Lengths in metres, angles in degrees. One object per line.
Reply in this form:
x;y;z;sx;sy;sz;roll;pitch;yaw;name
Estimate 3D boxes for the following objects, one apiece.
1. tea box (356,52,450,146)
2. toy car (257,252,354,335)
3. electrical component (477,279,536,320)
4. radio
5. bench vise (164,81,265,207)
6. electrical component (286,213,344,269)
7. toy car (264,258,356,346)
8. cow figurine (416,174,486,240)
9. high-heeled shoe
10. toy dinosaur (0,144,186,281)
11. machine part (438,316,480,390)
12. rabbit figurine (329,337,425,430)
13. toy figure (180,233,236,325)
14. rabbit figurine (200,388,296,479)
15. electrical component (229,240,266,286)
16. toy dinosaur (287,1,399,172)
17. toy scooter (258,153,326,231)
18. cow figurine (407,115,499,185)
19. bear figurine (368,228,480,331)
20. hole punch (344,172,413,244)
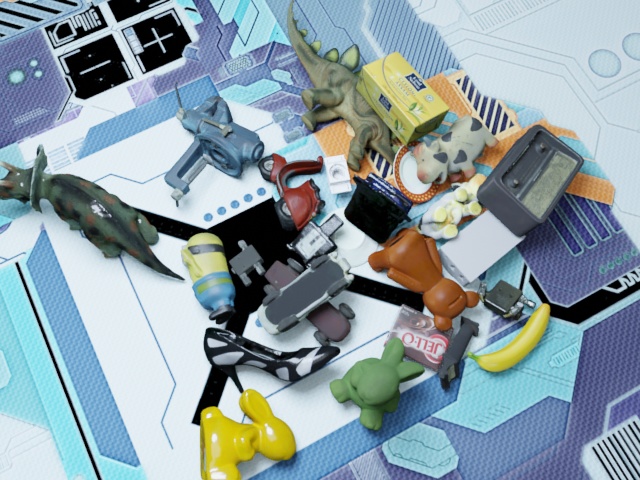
0.162;-0.283;1.072;0.098;0.068;0.170;-32;73;-22;tea box
-0.028;0.101;1.007;0.202;0.056;0.073;-36;73;5;toy car
0.359;0.116;1.052;0.078;0.045;0.102;-40;55;-14;electrical component
0.422;-0.125;1.081;0.131;0.073;0.229;42;58;4;radio
-0.244;-0.185;1.109;0.224;0.128;0.240;32;70;7;bench vise
-0.002;-0.003;1.080;0.075;0.047;0.119;44;94;11;electrical component
-0.022;0.120;1.057;0.202;0.053;0.089;40;96;13;toy car
0.274;-0.067;1.099;0.167;0.098;0.068;-40;98;-21;cow figurine
-0.096;0.195;1.006;0.249;0.086;0.145;-23;93;11;high-heeled shoe
-0.438;-0.054;1.034;0.405;0.192;0.131;26;78;8;toy dinosaur
0.262;0.215;1.027;0.039;0.084;0.139;17;62;35;machine part
0.111;0.259;0.958;0.159;0.170;0.121;-37;78;-9;rabbit figurine
-0.213;0.072;1.057;0.089;0.082;0.180;-19;67;-24;toy figure
-0.130;0.357;0.975;0.173;0.122;0.162;2;64;-14;rabbit figurine
-0.151;0.045;1.087;0.063;0.021;0.094;-36;62;-2;electrical component
0.050;-0.313;1.155;0.198;0.105;0.471;-41;90;-19;toy dinosaur
-0.041;-0.112;1.114;0.135;0.075;0.184;-20;71;-6;toy scooter
0.266;-0.184;1.098;0.127;0.085;0.195;49;67;-11;cow figurine
0.206;0.075;1.054;0.120;0.132;0.196;-42;96;-10;bear figurine
0.126;-0.074;1.079;0.142;0.115;0.092;41;50;10;hole punch
